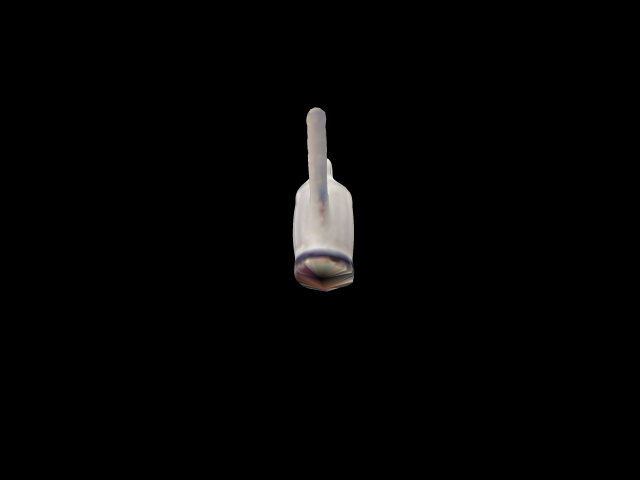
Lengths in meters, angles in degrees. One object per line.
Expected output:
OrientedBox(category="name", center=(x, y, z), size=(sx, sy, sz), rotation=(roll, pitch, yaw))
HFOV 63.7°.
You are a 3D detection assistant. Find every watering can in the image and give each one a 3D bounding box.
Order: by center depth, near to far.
OrientedBox(category="watering can", center=(0.003, -0.043, 0.850), size=(0.104, 0.228, 0.342), rotation=(-2, -22, 5))
